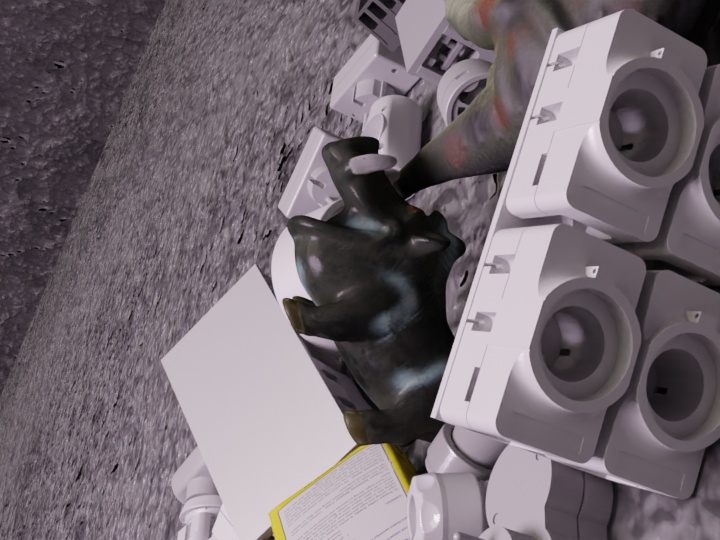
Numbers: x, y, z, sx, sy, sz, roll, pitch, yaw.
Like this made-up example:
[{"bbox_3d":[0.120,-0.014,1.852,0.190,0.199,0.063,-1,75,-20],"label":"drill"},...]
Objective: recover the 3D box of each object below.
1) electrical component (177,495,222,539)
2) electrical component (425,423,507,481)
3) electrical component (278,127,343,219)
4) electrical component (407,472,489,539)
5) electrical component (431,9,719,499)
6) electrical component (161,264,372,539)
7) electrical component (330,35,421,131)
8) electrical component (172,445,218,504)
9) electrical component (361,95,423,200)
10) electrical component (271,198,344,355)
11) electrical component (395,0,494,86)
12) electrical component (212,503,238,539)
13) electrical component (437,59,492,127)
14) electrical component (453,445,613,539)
[{"bbox_3d":[-0.122,0.222,0.887,0.078,0.058,0.057,-46,33,44],"label":"electrical component"},{"bbox_3d":[0.066,0.092,0.582,0.055,0.045,0.045,-59,23,22],"label":"electrical component"},{"bbox_3d":[-0.029,-0.076,0.960,0.083,0.047,0.075,-65,22,9],"label":"electrical component"},{"bbox_3d":[0.057,0.125,0.549,0.043,0.062,0.043,-179,90,-81],"label":"electrical component"},{"bbox_3d":[0.117,-0.006,0.472,0.060,0.105,0.186,-2,68,66],"label":"electrical component"},{"bbox_3d":[-0.058,0.099,0.761,0.105,0.060,0.186,-45,46,11],"label":"electrical component"},{"bbox_3d":[0.013,-0.153,0.935,0.083,0.047,0.075,-41,34,49],"label":"electrical component"},{"bbox_3d":[-0.135,0.192,0.963,0.077,0.044,0.079,-50,28,39],"label":"electrical component"},{"bbox_3d":[0.017,-0.088,0.867,0.079,0.044,0.077,-43,33,47],"label":"electrical component"},{"bbox_3d":[0.000,0.000,0.747,0.060,0.108,0.108,-29,43,49],"label":"electrical component"},{"bbox_3d":[0.094,-0.209,0.776,0.150,0.062,0.089,-54,26,32],"label":"electrical component"},{"bbox_3d":[-0.085,0.216,0.819,0.066,0.047,0.076,15,84,68],"label":"electrical component"},{"bbox_3d":[0.081,-0.113,0.730,0.055,0.055,0.047,-60,19,20],"label":"electrical component"},{"bbox_3d":[0.073,0.138,0.484,0.052,0.074,0.138,-44,32,46],"label":"electrical component"}]
